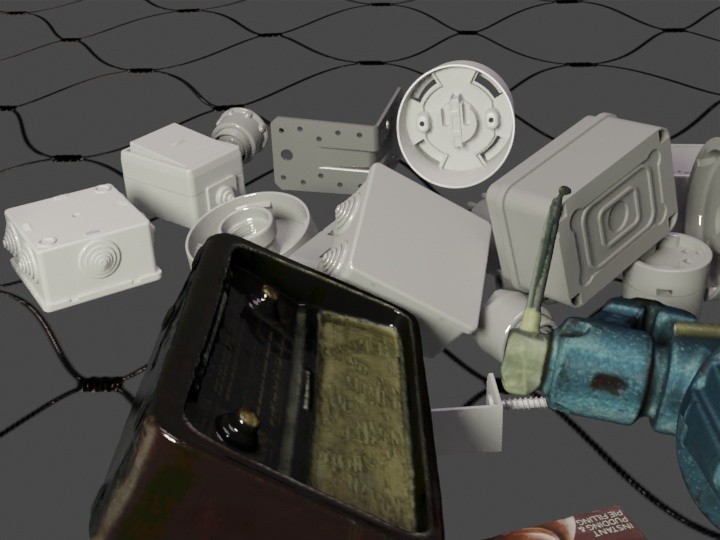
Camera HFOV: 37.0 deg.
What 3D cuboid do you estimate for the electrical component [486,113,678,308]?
[{"bbox_3d":[0.139,-0.039,0.668,0.113,0.078,0.057,-35,36,-27],"label":"electrical component"}]

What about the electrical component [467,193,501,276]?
[{"bbox_3d":[0.115,-0.043,0.793,0.074,0.052,0.138,20,37,36],"label":"electrical component"}]

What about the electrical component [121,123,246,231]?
[{"bbox_3d":[-0.138,-0.076,0.868,0.096,0.061,0.062,18,35,33],"label":"electrical component"}]

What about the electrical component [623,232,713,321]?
[{"bbox_3d":[0.197,0.008,0.697,0.055,0.047,0.055,-2,29,1],"label":"electrical component"}]

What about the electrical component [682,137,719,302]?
[{"bbox_3d":[0.258,-0.031,0.707,0.060,0.108,0.108,3,29,-1],"label":"electrical component"}]

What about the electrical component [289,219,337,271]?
[{"bbox_3d":[0.000,0.000,0.727,0.056,0.050,0.089,12,32,28],"label":"electrical component"}]

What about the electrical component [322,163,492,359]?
[{"bbox_3d":[0.028,-0.004,0.659,0.100,0.048,0.099,27,49,-16],"label":"electrical component"}]

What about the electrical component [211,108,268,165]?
[{"bbox_3d":[-0.112,-0.111,0.948,0.048,0.048,0.062,6,36,15],"label":"electrical component"}]

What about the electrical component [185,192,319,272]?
[{"bbox_3d":[-0.072,-0.009,0.762,0.099,0.064,0.099,-10,38,8],"label":"electrical component"}]

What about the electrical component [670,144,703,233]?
[{"bbox_3d":[0.237,-0.056,0.796,0.096,0.061,0.061,2,28,8],"label":"electrical component"}]

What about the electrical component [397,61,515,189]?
[{"bbox_3d":[0.083,-0.125,0.905,0.099,0.099,0.064,4,23,13],"label":"electrical component"}]

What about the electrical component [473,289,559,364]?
[{"bbox_3d":[0.101,0.041,0.650,0.043,0.043,0.062,-20,35,-28],"label":"electrical component"}]

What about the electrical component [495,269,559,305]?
[{"bbox_3d":[0.122,0.002,0.719,0.062,0.043,0.043,-12,30,-12],"label":"electrical component"}]

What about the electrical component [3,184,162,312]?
[{"bbox_3d":[-0.204,-0.020,0.785,0.100,0.048,0.100,-18,33,-27],"label":"electrical component"}]
